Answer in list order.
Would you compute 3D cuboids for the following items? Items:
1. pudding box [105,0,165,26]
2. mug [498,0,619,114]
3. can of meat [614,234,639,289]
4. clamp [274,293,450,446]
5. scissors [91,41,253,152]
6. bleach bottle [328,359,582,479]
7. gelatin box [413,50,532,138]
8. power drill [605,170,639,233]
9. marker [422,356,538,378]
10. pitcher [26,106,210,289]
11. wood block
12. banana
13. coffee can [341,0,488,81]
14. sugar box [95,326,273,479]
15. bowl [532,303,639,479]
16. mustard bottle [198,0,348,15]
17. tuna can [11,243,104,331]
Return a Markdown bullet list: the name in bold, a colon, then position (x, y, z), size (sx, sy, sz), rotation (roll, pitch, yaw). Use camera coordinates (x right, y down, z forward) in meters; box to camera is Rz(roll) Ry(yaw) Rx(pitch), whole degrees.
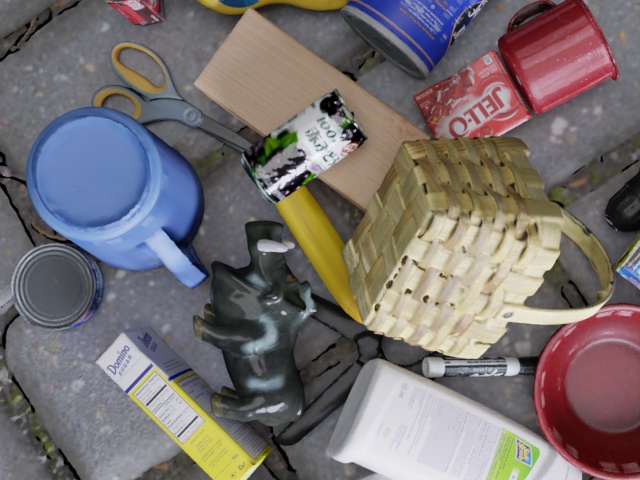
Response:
- **pudding box**: position (-0.182, -0.273, 1.030), size (0.039, 0.090, 0.113), rotation (-8, 87, 6)
- **mug**: position (0.214, -0.179, 0.995), size (0.081, 0.093, 0.117), rotation (-28, 55, 9)
- **can of meat**: position (0.323, 0.013, 0.941), size (0.084, 0.057, 0.102), rotation (39, 103, 10)
- **clamp**: position (0.043, 0.115, 1.021), size (0.210, 0.036, 0.164), rotation (-1, 87, 6)
- **scissors**: position (-0.145, -0.113, 1.057), size (0.096, 0.016, 0.202), rotation (-45, 83, 1)
- **bleach bottle**: position (0.140, 0.203, 0.977), size (0.250, 0.068, 0.102), rotation (27, 77, -8)
- **gelatin box**: position (0.145, -0.126, 1.012), size (0.089, 0.030, 0.073), rotation (-29, 87, 19)
- **power drill**: position (0.384, -0.023, 0.981), size (0.184, 0.057, 0.187), rotation (-42, 86, 9)
- **marker**: position (0.155, 0.119, 0.999), size (0.121, 0.020, 0.020), rotation (1, 88, -17)
- **pitcher**: position (-0.171, -0.036, 0.945), size (0.149, 0.243, 0.145), rotation (6, 86, -1)
- **wood block**: position (-0.004, -0.117, 1.007), size (0.206, 0.090, 0.091), rotation (36, 92, 5)
- **banana**: position (-0.003, 0.000, 1.009), size (0.037, 0.069, 0.198), rotation (-36, 75, 10)
- **coffee can**: position (0.102, -0.235, 0.994), size (0.103, 0.103, 0.140), rotation (39, 92, 6)
- **sugar box**: position (-0.127, 0.158, 1.009), size (0.176, 0.093, 0.048), rotation (41, 93, 6)
- **bowl**: position (0.275, 0.138, 0.987), size (0.162, 0.055, 0.162), rotation (0, 88, 6)
- **mustard bottle**: position (-0.070, -0.263, 1.007), size (0.191, 0.058, 0.096), rotation (-5, 110, -10)
- **tuna can**: position (-0.259, 0.046, 1.055), size (0.086, 0.033, 0.086), rotation (0, 88, 6)
